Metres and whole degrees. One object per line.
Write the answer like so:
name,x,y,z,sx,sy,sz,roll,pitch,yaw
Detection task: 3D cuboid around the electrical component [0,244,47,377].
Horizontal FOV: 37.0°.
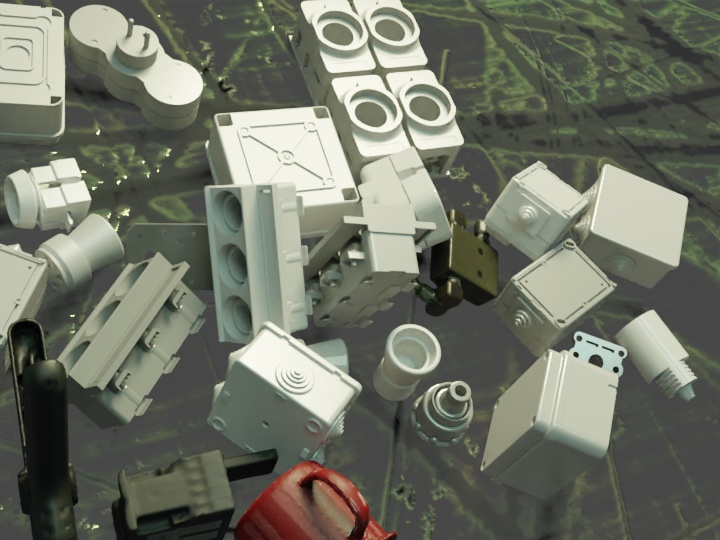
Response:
electrical component,-0.276,0.023,0.804,0.062,0.061,0.096,20,55,-4

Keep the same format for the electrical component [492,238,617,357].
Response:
electrical component,0.163,0.029,0.936,0.096,0.061,0.061,-32,71,-32

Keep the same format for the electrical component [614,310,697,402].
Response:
electrical component,0.266,0.080,0.947,0.043,0.043,0.081,-23,68,-28

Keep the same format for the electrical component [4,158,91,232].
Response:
electrical component,-0.255,-0.059,0.874,0.055,0.048,0.066,-12,63,-32

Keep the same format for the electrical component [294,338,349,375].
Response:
electrical component,-0.041,0.077,0.853,0.055,0.045,0.045,0,59,-17

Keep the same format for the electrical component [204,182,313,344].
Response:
electrical component,-0.079,-0.007,0.847,0.063,0.079,0.121,-13,101,-46

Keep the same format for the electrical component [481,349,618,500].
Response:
electrical component,0.146,0.122,0.842,0.057,0.113,0.078,23,55,-6

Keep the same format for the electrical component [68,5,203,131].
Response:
electrical component,-0.199,-0.191,0.957,0.138,0.073,0.052,37,55,8

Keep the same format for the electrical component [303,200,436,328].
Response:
electrical component,0.000,0.000,0.864,0.079,0.121,0.063,3,65,-26

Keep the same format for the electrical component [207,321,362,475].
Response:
electrical component,-0.059,0.101,0.801,0.100,0.099,0.048,34,42,6

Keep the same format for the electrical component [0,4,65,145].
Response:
electrical component,-0.294,-0.167,0.922,0.078,0.057,0.113,1,58,-17

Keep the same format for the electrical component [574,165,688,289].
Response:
electrical component,0.254,-0.039,1.016,0.100,0.048,0.099,22,55,-3

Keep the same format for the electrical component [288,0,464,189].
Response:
electrical component,0.014,-0.174,1.020,0.105,0.060,0.186,-10,62,-22

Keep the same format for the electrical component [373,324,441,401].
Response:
electrical component,0.034,0.078,0.863,0.044,0.065,0.044,8,57,-12

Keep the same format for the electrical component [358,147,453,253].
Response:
electrical component,0.036,-0.057,0.930,0.059,0.053,0.095,-22,37,2

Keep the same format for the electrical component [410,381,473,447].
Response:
electrical component,0.070,0.109,0.856,0.048,0.062,0.048,8,57,-12

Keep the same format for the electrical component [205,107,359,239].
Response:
electrical component,-0.069,-0.083,0.939,0.109,0.056,0.108,-8,61,-21

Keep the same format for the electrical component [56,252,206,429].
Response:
electrical component,-0.173,0.055,0.810,0.063,0.079,0.121,48,51,-23

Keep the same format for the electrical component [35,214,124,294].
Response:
electrical component,-0.223,-0.012,0.854,0.045,0.045,0.055,45,57,13

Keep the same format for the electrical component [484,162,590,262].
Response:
electrical component,0.156,-0.049,0.967,0.062,0.061,0.096,38,27,11
